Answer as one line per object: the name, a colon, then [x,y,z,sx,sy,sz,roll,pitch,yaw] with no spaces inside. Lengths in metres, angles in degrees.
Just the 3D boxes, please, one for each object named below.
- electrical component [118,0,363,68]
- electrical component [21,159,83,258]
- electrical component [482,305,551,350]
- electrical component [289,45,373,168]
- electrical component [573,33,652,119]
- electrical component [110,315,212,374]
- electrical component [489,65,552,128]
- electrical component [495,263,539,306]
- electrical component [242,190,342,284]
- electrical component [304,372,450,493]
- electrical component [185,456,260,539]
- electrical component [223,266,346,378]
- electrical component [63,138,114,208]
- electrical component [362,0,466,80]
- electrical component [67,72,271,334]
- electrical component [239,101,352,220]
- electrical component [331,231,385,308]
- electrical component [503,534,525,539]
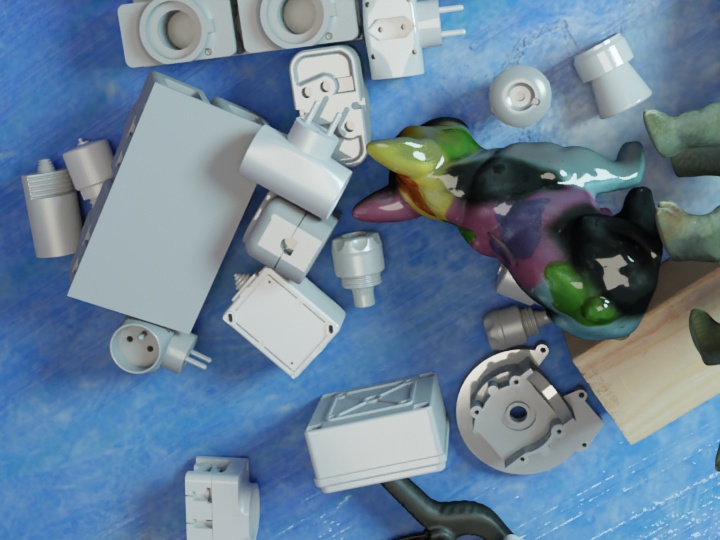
electrical component: [-0.099,-0.225,0.856,0.186,0.060,0.105,-6,102,7]
electrical component: [-0.262,-0.054,0.919,0.043,0.043,0.081,-6,102,7]
electrical component: [0.136,0.045,0.908,0.061,0.035,0.035,-16,101,6]
electrical component: [-0.022,-0.132,0.870,0.054,0.059,0.095,-6,102,8]
electrical component: [0.199,-0.154,0.851,0.045,0.045,0.055,-27,98,11]
electrical component: [-0.165,0.064,0.920,0.079,0.077,0.043,25,104,-1]
electrical component: [0.126,-0.139,0.852,0.048,0.062,0.048,1,103,5]
electrical component: [0.149,0.011,0.896,0.078,0.040,0.040,21,104,0]
electrical component: [-0.056,-0.033,0.877,0.059,0.095,0.053,31,104,-2]
electrical component: [0.017,0.134,0.902,0.109,0.108,0.056,-13,99,8]
electrical component: [-0.122,0.217,0.964,0.056,0.050,0.089,2,103,6]
electrical component: [-0.067,0.033,0.911,0.096,0.061,0.061,41,104,-4]
electrical component: [-0.222,-0.075,0.912,0.040,0.040,0.078,-17,101,9]
electrical component: [0.044,-0.195,0.857,0.079,0.043,0.077,-5,102,7]
electrical component: [-0.157,-0.055,0.882,0.105,0.060,0.186,20,105,-23]
electrical component: [-0.041,-0.090,0.826,0.077,0.044,0.079,28,106,0]
electrical component: [0.000,0.000,0.906,0.043,0.043,0.062,-7,103,7]
electrical component: [0.124,0.328,0.943,0.105,0.060,0.186,28,112,-12]
